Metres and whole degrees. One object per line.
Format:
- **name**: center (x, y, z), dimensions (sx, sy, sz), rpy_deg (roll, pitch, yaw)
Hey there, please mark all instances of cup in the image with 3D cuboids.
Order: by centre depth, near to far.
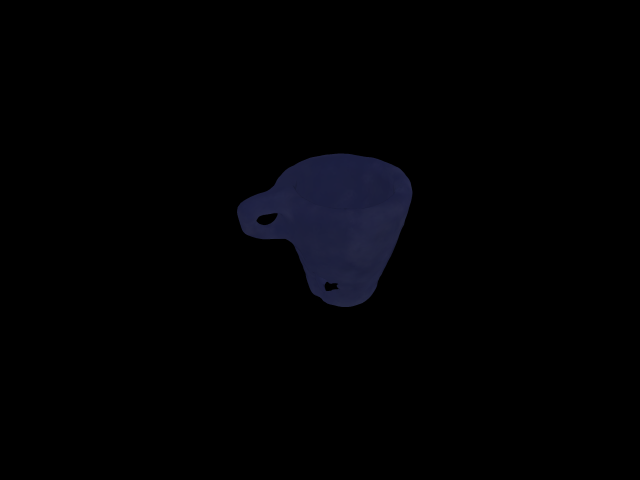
- **cup**: center (0.004, 0.001, 0.400), dimensions (0.118, 0.095, 0.091), rpy_deg (-11, 35, -15)
